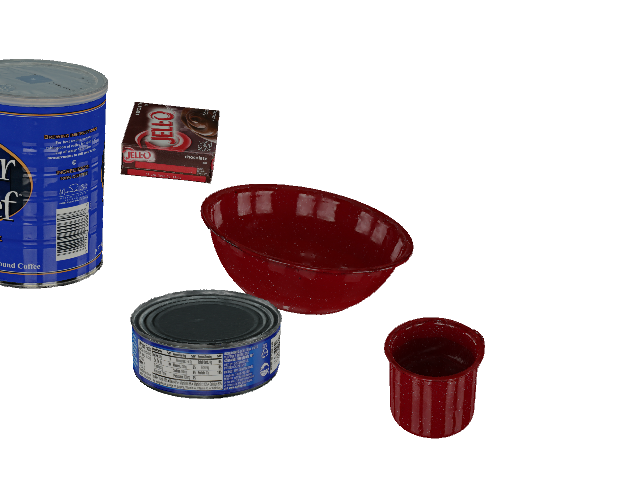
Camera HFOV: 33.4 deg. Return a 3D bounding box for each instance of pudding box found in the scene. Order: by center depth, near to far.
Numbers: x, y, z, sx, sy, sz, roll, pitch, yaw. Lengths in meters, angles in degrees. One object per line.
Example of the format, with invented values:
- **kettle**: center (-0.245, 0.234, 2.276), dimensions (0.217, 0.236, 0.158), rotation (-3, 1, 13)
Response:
- **pudding box**: center (-0.150, -0.100, 1.074), dimensions (0.090, 0.039, 0.113), rotation (6, 26, -6)

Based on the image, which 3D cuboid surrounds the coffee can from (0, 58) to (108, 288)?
- **coffee can**: center (-0.206, -0.050, 0.769), dimensions (0.103, 0.140, 0.103), rotation (5, 22, -2)

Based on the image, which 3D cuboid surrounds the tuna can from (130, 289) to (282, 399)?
- **tuna can**: center (-0.065, 0.058, 0.612), dimensions (0.086, 0.034, 0.086), rotation (1, 17, -1)

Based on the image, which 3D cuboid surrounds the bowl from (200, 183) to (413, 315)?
- **bowl**: center (-0.014, 0.011, 0.805), dimensions (0.162, 0.055, 0.162), rotation (10, 21, -4)

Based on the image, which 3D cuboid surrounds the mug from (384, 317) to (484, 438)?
- **mug**: center (0.115, 0.128, 1.022), dimensions (0.093, 0.081, 0.117), rotation (27, 43, 36)
